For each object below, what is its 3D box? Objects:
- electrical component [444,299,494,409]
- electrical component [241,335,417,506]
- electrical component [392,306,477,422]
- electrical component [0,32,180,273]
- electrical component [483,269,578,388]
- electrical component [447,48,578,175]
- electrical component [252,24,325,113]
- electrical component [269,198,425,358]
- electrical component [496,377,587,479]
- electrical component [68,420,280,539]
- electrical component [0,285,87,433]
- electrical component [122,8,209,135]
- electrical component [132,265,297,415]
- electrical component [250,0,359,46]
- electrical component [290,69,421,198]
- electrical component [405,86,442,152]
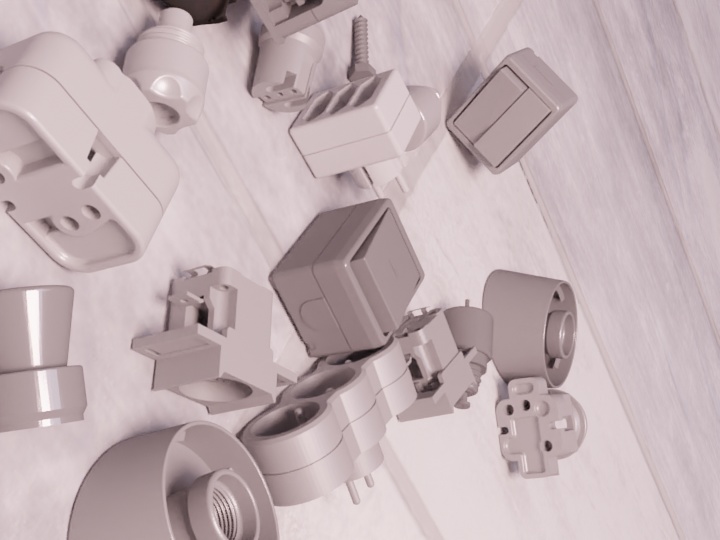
[{"bbox_3d":[0.076,0.063,0.784,0.040,0.040,0.078,39,48,-47],"label":"electrical component"},{"bbox_3d":[-0.009,0.098,0.618,0.138,0.052,0.073,-39,114,-56],"label":"electrical component"},{"bbox_3d":[0.043,0.062,0.728,0.081,0.042,0.063,-39,111,-57],"label":"electrical component"},{"bbox_3d":[-0.127,-0.053,0.474,0.095,0.054,0.059,54,38,-35],"label":"electrical component"},{"bbox_3d":[0.144,0.050,0.901,0.099,0.064,0.099,-13,105,-61],"label":"electrical component"},{"bbox_3d":[0.118,-0.123,0.873,0.061,0.096,0.061,47,32,6],"label":"electrical component"},{"bbox_3d":[-0.044,-0.124,0.651,0.040,0.040,0.046,37,56,-48],"label":"electrical component"},{"bbox_3d":[0.000,0.000,0.659,0.061,0.061,0.096,64,33,-22],"label":"electrical component"},{"bbox_3d":[0.148,0.125,0.866,0.057,0.058,0.078,5,75,-55],"label":"electrical component"},{"bbox_3d":[-0.083,0.122,0.500,0.099,0.064,0.099,50,27,-37],"label":"electrical component"},{"bbox_3d":[-0.136,0.037,0.437,0.045,0.045,0.055,0,80,-59],"label":"electrical component"},{"bbox_3d":[-0.098,-0.105,0.550,0.043,0.043,0.062,38,48,-47],"label":"electrical component"},{"bbox_3d":[-0.071,0.035,0.548,0.081,0.042,0.063,36,49,-50],"label":"electrical component"},{"bbox_3d":[-0.037,-0.230,0.639,0.105,0.060,0.186,57,23,-31],"label":"electrical component"},{"bbox_3d":[0.006,-0.078,0.691,0.076,0.066,0.047,60,35,-28],"label":"electrical component"},{"bbox_3d":[0.040,-0.116,0.787,0.078,0.040,0.040,-48,121,-54],"label":"electrical component"}]
